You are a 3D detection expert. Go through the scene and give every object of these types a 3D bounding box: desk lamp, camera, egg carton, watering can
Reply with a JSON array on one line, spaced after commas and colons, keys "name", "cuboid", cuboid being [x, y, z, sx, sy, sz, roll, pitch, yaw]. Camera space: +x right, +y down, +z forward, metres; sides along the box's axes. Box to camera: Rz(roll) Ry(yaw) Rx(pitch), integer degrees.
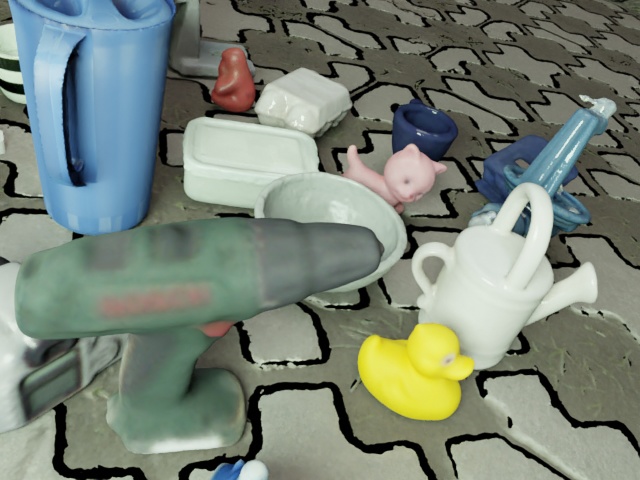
[{"name": "desk lamp", "cuboid": [-0.192, -0.369, 0.872, 0.204, 0.213, 0.117, -4, 44, -23]}, {"name": "camera", "cuboid": [-0.234, 0.053, 0.459, 0.136, 0.101, 0.143, 35, 43, 20]}, {"name": "egg carton", "cuboid": [-0.023, -0.199, 0.851, 0.107, 0.069, 0.150, 29, 41, 13]}, {"name": "watering can", "cuboid": [0.183, 0.030, 0.565, 0.173, 0.194, 0.100, 0, 43, -20]}]

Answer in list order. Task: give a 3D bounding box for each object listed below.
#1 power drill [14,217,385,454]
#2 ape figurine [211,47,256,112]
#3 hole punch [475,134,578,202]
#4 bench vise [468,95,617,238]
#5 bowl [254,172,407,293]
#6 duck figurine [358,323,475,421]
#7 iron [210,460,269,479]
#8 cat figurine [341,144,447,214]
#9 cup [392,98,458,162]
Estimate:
[{"name": "power drill", "cuboid": [-0.086, 0.067, 0.413, 0.230, 0.208, 0.075, 1, 42, -19]}, {"name": "ape figurine", "cuboid": [-0.129, -0.240, 0.841, 0.076, 0.092, 0.078, 28, 41, 12]}, {"name": "hole punch", "cuboid": [0.297, -0.091, 0.827, 0.101, 0.091, 0.108, -12, 48, -31]}, {"name": "bench vise", "cuboid": [0.265, -0.054, 0.672, 0.121, 0.220, 0.208, 31, 42, 16]}, {"name": "bowl", "cuboid": [0.006, 0.002, 0.626, 0.167, 0.075, 0.167, 10, 40, -9]}, {"name": "duck figurine", "cuboid": [0.091, 0.109, 0.526, 0.104, 0.086, 0.078, 25, 40, 8]}, {"name": "iron", "cuboid": [-0.031, 0.216, 0.314, 0.119, 0.141, 0.257, 0, 43, -20]}, {"name": "cat figurine", "cuboid": [0.087, -0.079, 0.716, 0.127, 0.118, 0.067, 20, 40, 3]}, {"name": "cup", "cuboid": [0.135, -0.141, 0.823, 0.092, 0.095, 0.117, 6, 41, -14]}]
